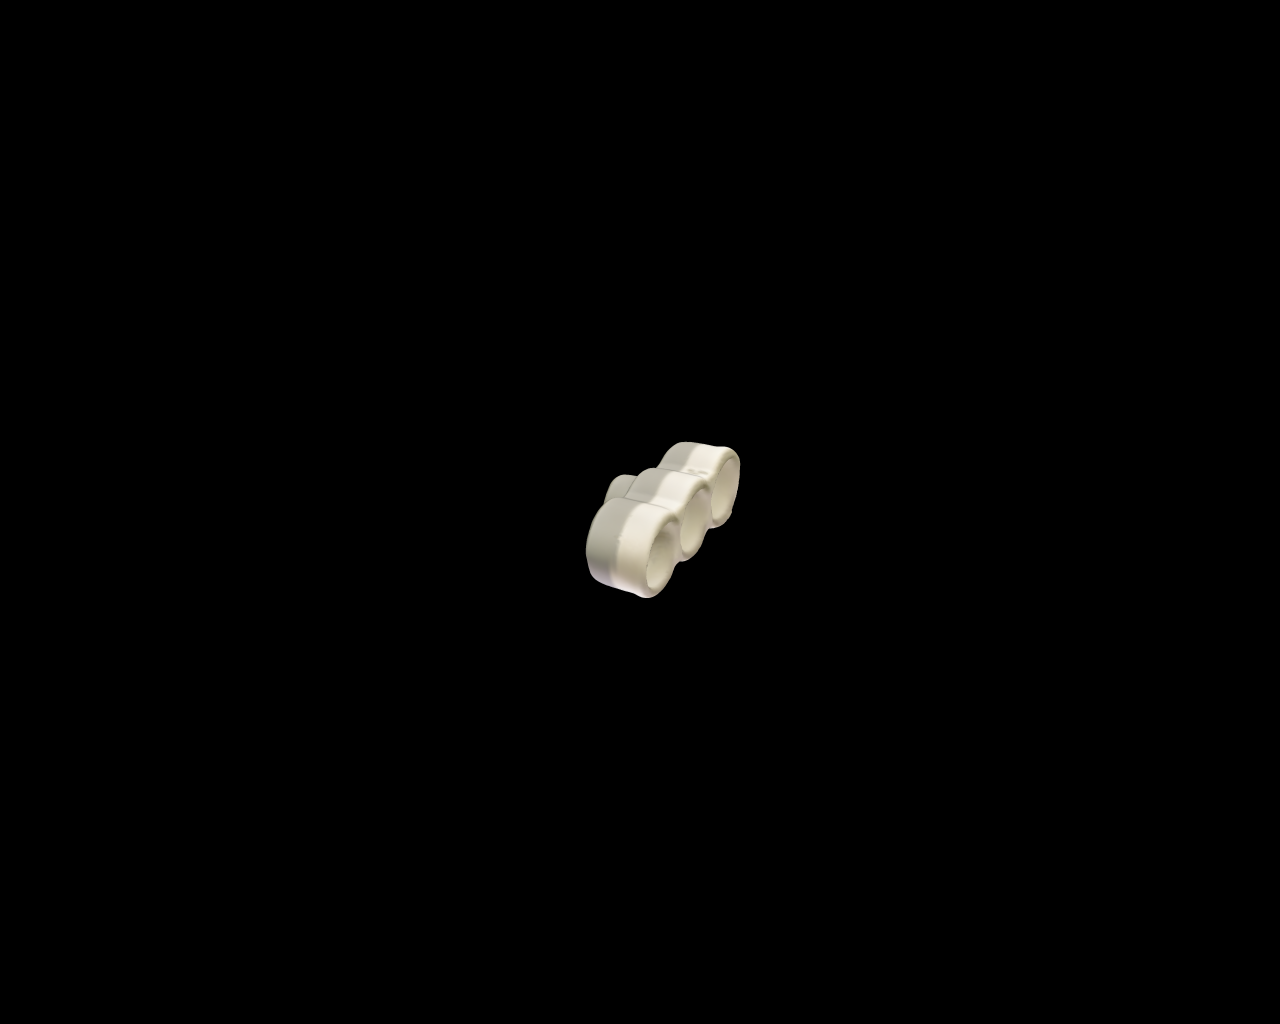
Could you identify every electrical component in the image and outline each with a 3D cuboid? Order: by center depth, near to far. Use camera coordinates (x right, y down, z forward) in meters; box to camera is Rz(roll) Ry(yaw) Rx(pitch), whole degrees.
[{"bbox_3d":[0.001,-0.003,0.650,0.074,0.052,0.138,14,32,24],"label":"electrical component"}]
